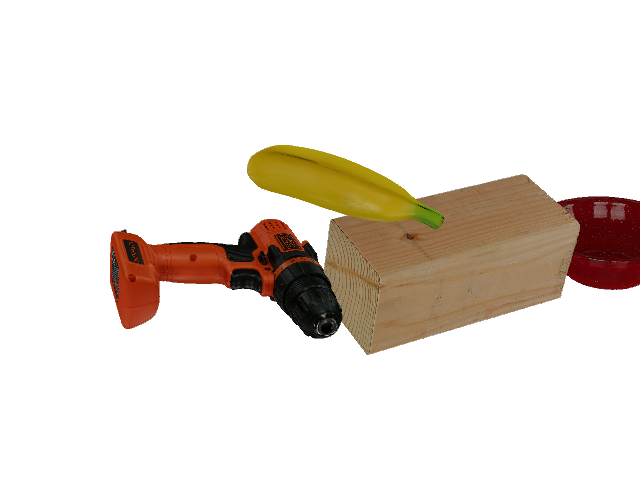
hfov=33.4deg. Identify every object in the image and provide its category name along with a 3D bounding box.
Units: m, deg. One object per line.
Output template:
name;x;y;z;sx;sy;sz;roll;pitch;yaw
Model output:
wood block;0.115;0.017;0.953;0.205;0.090;0.091;-13;41;-24
banana;-0.003;-0.041;0.788;0.198;0.037;0.069;21;-15;44
bowl;0.312;0.008;1.160;0.162;0.055;0.162;-2;27;1
power drill;-0.087;0.037;0.949;0.187;0.057;0.184;-1;24;-20
